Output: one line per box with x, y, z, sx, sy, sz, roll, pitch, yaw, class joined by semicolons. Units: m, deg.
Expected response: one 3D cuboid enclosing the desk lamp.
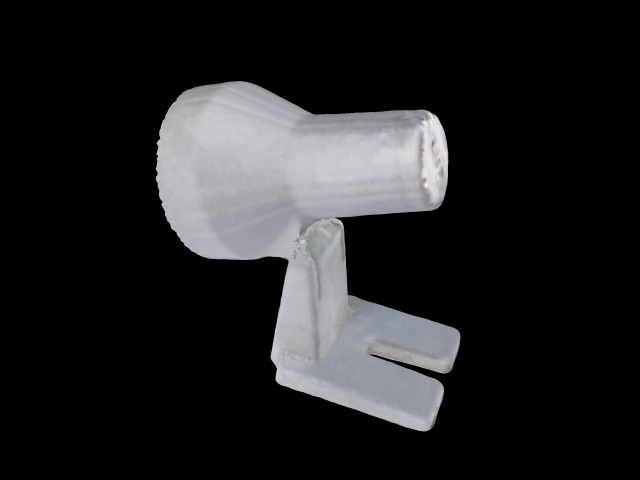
0.004;0.001;0.400;0.202;0.214;0.118;14;40;18;desk lamp
